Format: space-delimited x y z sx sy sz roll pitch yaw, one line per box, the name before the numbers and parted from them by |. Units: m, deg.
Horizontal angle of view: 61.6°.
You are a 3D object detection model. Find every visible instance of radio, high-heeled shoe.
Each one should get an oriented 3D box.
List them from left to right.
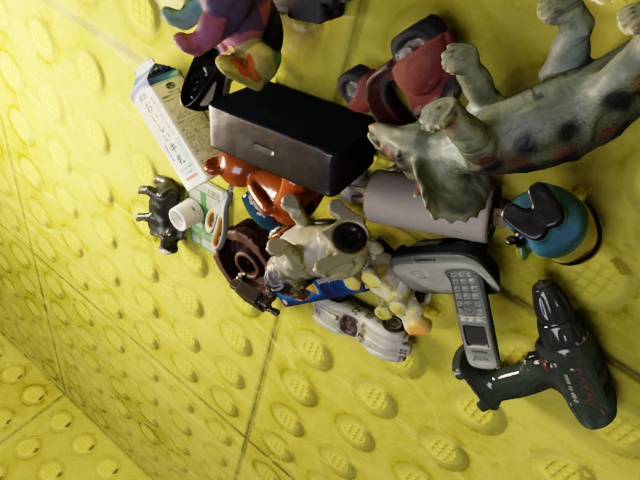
high-heeled shoe | -0.140 -0.301 0.753 0.086 0.145 0.248 32 137 18
radio | -0.038 -0.155 0.779 0.230 0.131 0.073 26 134 24

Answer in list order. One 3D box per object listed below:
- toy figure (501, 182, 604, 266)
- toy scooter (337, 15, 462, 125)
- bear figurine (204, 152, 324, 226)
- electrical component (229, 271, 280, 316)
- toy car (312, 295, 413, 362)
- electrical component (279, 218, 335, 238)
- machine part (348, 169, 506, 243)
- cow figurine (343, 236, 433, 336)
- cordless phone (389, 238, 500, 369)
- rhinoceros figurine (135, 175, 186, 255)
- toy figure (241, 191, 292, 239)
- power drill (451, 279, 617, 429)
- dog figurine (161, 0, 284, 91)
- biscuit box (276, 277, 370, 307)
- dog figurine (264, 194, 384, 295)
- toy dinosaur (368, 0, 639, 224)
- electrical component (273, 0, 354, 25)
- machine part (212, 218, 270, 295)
toy figure | 0.258 -0.014 0.592 0.082 0.180 0.089 -16 80 32
toy scooter | 0.111 -0.182 0.672 0.184 0.075 0.135 -21 104 51
bear figurine | -0.083 -0.116 0.864 0.196 0.120 0.131 42 135 18
electrical component | -0.123 0.101 1.029 0.102 0.045 0.078 25 164 30
toy car | 0.073 0.152 0.962 0.202 0.056 0.073 26 133 26
electrical component | -0.002 -0.003 0.904 0.119 0.075 0.047 5 122 35
machine part | 0.149 -0.048 0.720 0.244 0.079 0.079 12 127 28
cow figurine | 0.121 0.075 0.849 0.167 0.098 0.068 44 142 -21
cordless phone | 0.186 0.089 0.761 0.147 0.089 0.184 -5 100 43
rhinoceros figurine | -0.336 -0.051 1.170 0.112 0.073 0.190 24 132 12
toy figure | -0.079 -0.029 0.964 0.058 0.064 0.154 -34 101 11
power drill | 0.297 0.169 0.771 0.207 0.086 0.232 -28 101 41
dog figurine | -0.082 -0.310 0.642 0.219 0.191 0.109 -47 44 27
biscuit box | 0.006 0.065 0.936 0.203 0.059 0.062 -17 114 40
dog figurine | 0.000 0.032 0.822 0.172 0.121 0.190 23 154 9
toy dinosaur | 0.236 -0.133 0.557 0.405 0.131 0.192 -16 143 24
electrical component | -0.015 -0.341 0.680 0.134 0.058 0.114 25 135 26
machine part | -0.135 0.043 1.068 0.180 0.056 0.179 24 134 27
